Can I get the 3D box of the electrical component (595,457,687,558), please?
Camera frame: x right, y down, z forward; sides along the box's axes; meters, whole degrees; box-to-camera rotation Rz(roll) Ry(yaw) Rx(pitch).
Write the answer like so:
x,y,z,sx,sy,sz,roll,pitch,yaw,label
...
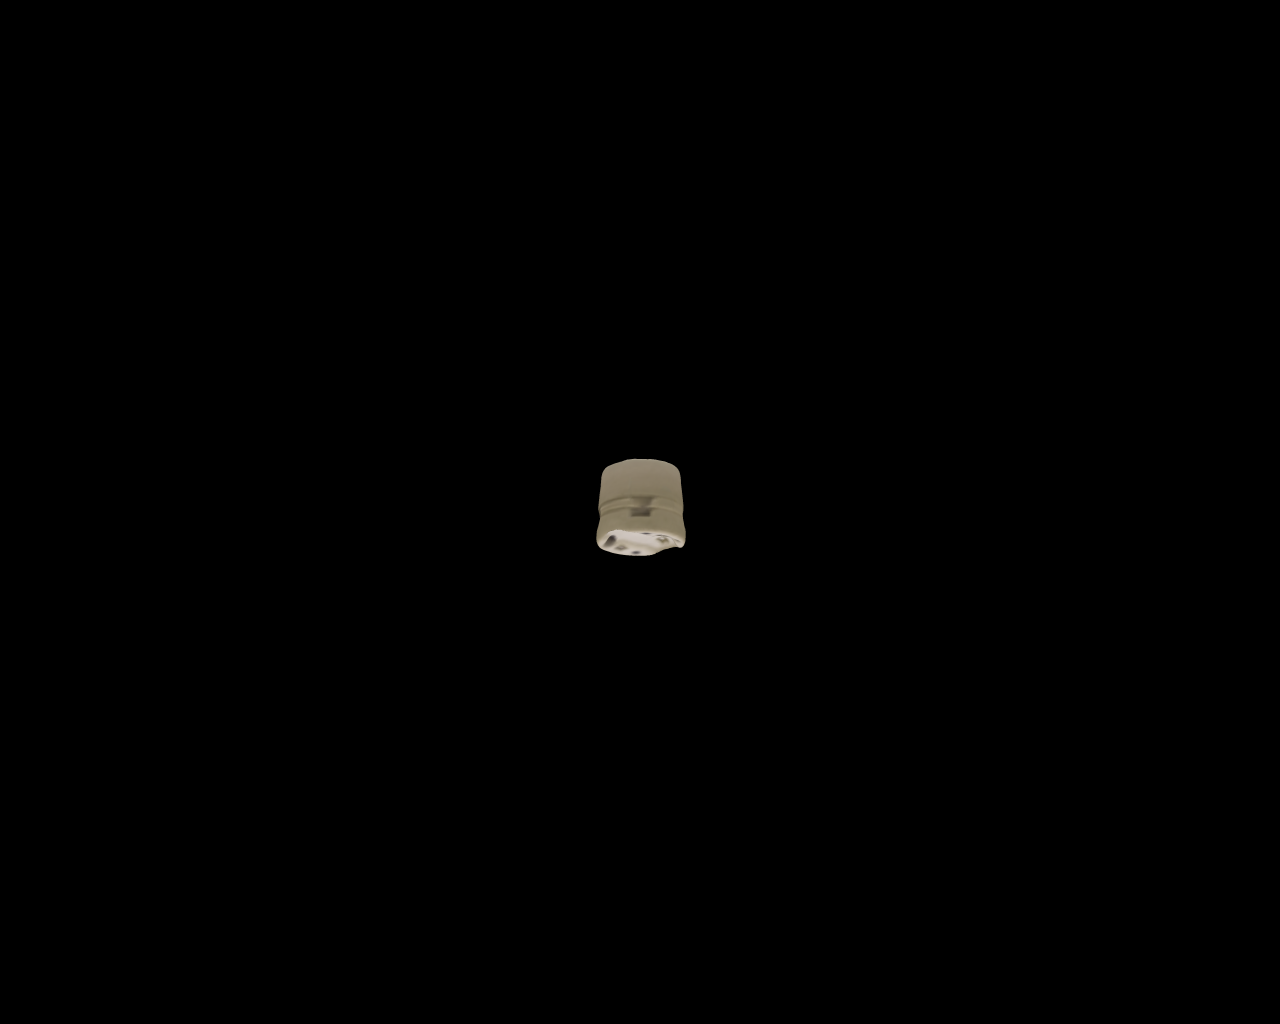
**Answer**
x,y,z,sx,sy,sz,roll,pitch,yaw,label
0.001,-0.003,0.650,0.055,0.047,0.055,0,-19,0,electrical component
